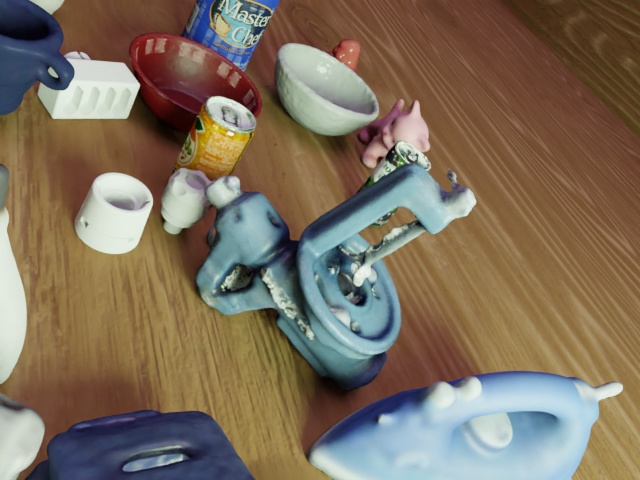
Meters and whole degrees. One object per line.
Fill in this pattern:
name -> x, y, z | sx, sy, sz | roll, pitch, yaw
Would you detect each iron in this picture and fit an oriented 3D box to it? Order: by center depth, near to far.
iron -> 0.132, 0.150, 0.475 | 0.259, 0.141, 0.118 | 12, 42, -32

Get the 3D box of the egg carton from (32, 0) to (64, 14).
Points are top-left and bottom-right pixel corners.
egg carton -> -0.362, -0.320, 0.648 | 0.150, 0.069, 0.107 | 48, 36, 15

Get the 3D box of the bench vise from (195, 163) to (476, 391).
bench vise -> 0.003, 0.009, 0.456 | 0.208, 0.219, 0.121 | 28, 35, -13

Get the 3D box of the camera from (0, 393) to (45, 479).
camera -> -0.217, 0.113, 0.245 | 0.137, 0.100, 0.143 | 30, 35, -10

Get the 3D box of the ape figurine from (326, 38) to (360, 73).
ape figurine -> 0.033, -0.290, 0.942 | 0.076, 0.092, 0.078 | 29, 35, -12

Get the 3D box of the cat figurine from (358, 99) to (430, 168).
cat figurine -> 0.116, -0.159, 0.840 | 0.067, 0.117, 0.127 | 22, 37, -21

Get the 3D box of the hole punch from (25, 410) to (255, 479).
hole punch -> -0.098, 0.142, 0.326 | 0.109, 0.091, 0.101 | 3, 47, -39

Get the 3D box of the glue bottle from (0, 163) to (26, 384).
glue bottle -> -0.192, 0.023, 0.308 | 0.078, 0.173, 0.037 | 6, 45, -37

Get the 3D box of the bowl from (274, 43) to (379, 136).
bowl -> -0.002, -0.204, 0.827 | 0.168, 0.074, 0.167 | 24, 37, -19

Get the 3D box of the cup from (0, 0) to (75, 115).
cup -> -0.274, -0.152, 0.508 | 0.118, 0.095, 0.092 | 37, 34, -1
